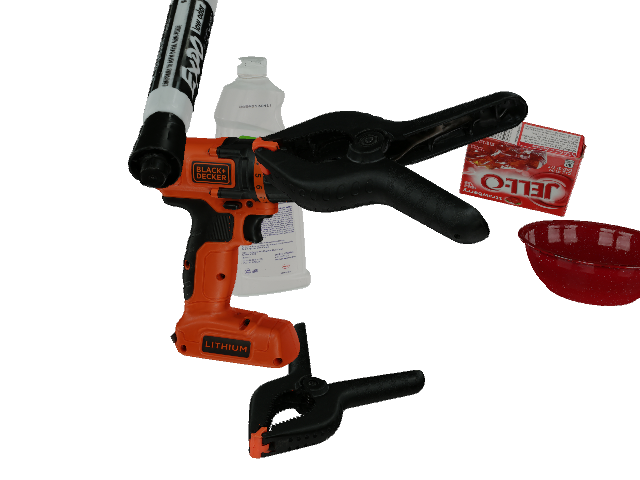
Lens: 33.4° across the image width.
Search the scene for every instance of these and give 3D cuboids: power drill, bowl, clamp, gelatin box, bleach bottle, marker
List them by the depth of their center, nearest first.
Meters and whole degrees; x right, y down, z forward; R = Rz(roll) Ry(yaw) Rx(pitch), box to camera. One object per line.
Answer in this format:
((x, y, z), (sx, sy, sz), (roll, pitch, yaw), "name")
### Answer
((-0.055, -0.062, 0.406), (0.020, 0.020, 0.121), (0, 43, 3), "marker")
((0.037, -0.041, 0.646), (0.172, 0.039, 0.120), (-5, 38, 20), "clamp")
((0.160, -0.060, 0.854), (0.089, 0.030, 0.073), (15, -35, 10), "gelatin box")
((-0.054, 0.007, 0.877), (0.185, 0.188, 0.057), (6, 15, 18), "power drill")
((0.002, 0.159, 1.086), (0.165, 0.036, 0.209), (15, 30, 21), "clamp")
((0.281, 0.026, 1.092), (0.162, 0.055, 0.162), (4, 17, -1), "bowl")
((-0.063, -0.070, 1.147), (0.102, 0.251, 0.068), (-8, 17, -25), "bleach bottle")
